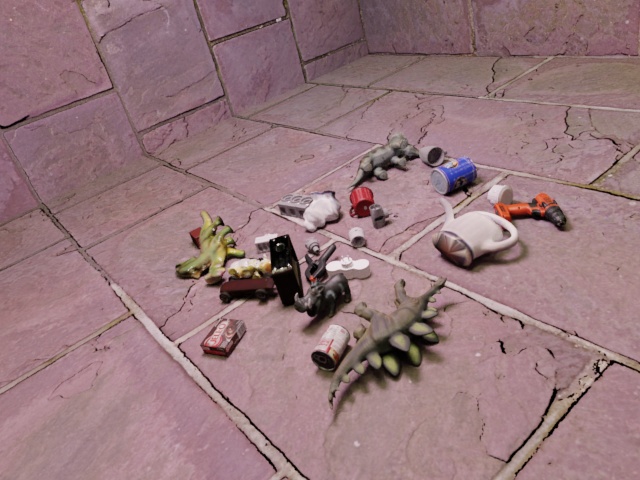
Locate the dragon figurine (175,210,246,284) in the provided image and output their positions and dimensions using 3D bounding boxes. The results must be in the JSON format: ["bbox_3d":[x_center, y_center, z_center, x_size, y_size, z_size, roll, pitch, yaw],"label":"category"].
[{"bbox_3d":[-0.429,0.036,1.887,0.245,0.119,0.415,-37,40,-18],"label":"dragon figurine"}]

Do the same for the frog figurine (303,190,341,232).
[{"bbox_3d":[0.006,-0.098,1.947,0.137,0.121,0.162,7,72,20],"label":"frog figurine"}]

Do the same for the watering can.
[{"bbox_3d":[0.439,-0.032,1.604,0.226,0.102,0.351,-29,34,-22],"label":"watering can"}]
